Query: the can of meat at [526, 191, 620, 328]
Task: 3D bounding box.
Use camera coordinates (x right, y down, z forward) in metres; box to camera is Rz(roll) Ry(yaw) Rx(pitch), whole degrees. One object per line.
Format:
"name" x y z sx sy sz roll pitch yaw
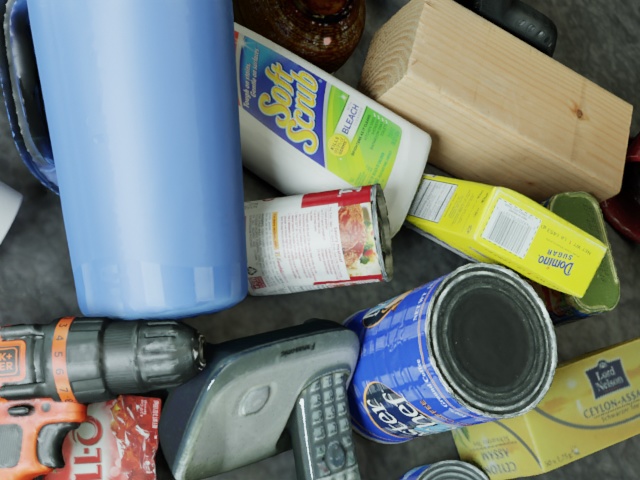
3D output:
"can of meat" 0.185 0.019 0.849 0.057 0.084 0.102 -5 77 -30

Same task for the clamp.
"clamp" 0.123 -0.190 0.874 0.209 0.165 0.036 27 83 -51

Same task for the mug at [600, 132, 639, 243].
"mug" 0.291 -0.059 0.937 0.117 0.093 0.081 27 50 23

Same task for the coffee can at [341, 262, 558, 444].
"coffee can" 0.079 0.082 0.739 0.102 0.141 0.103 9 70 -26

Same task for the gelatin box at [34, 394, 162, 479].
"gelatin box" -0.140 0.141 0.669 0.073 0.030 0.089 9 69 -25

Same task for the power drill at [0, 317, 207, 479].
"power drill" -0.152 0.137 0.608 0.184 0.057 0.187 -6 75 9

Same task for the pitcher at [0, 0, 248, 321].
"pitcher" -0.120 -0.073 0.678 0.144 0.149 0.243 -7 94 -20

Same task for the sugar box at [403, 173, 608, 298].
"sugar box" 0.119 -0.008 0.771 0.093 0.176 0.048 28 86 -17

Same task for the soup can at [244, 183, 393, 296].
"soup can" -0.005 0.001 0.737 0.102 0.068 0.068 -7 74 11

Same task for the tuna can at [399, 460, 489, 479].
"tuna can" 0.089 0.203 0.769 0.086 0.034 0.086 9 70 -25

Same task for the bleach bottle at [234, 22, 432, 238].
"bleach bottle" -0.044 -0.094 0.778 0.250 0.068 0.102 29 65 -14

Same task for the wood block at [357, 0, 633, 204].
"wood block" 0.140 -0.103 0.862 0.206 0.090 0.090 25 63 -19
